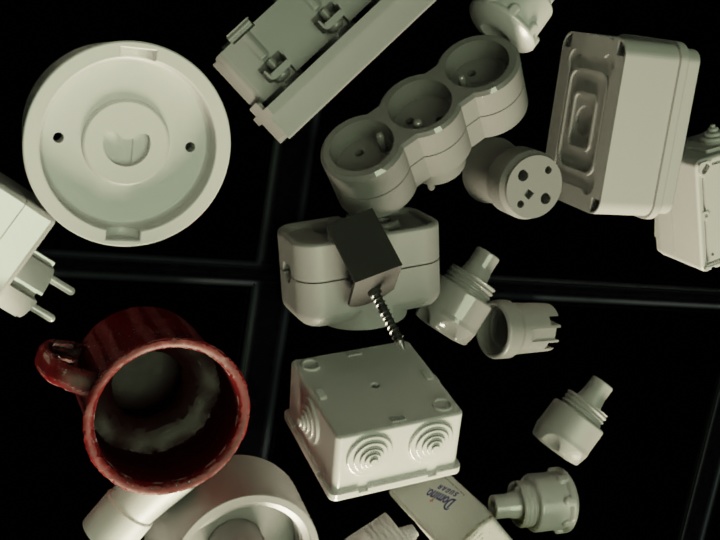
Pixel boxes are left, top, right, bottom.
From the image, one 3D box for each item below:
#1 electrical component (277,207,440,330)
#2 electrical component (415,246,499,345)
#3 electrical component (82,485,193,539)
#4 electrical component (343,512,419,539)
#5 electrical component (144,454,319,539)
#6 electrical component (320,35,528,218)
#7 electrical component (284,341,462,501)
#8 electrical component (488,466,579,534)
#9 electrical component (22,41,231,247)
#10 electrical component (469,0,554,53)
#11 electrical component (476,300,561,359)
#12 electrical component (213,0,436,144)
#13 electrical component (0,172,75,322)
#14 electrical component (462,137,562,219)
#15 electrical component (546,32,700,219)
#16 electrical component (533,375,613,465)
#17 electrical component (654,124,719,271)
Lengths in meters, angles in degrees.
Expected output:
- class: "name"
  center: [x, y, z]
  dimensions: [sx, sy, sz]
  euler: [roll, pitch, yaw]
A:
- class: "electrical component"
  center: [0.000, 0.000, 0.669]
  dimensions: [0.095, 0.054, 0.059]
  euler: [-10, 110, -21]
- class: "electrical component"
  center: [0.069, 0.015, 0.710]
  dimensions: [0.043, 0.043, 0.062]
  euler: [32, 90, -29]
- class: "electrical component"
  center: [-0.139, 0.143, 0.660]
  dimensions: [0.044, 0.044, 0.065]
  euler: [39, 93, -29]
- class: "electrical component"
  center: [0.005, 0.201, 0.740]
  dimensions: [0.081, 0.043, 0.043]
  euler: [-31, 116, -12]
- class: "electrical component"
  center: [-0.078, 0.180, 0.687]
  dimensions: [0.108, 0.060, 0.108]
  euler: [-7, 109, -22]
- class: "electrical component"
  center: [0.045, -0.078, 0.667]
  dimensions: [0.138, 0.052, 0.073]
  euler: [-36, 143, -9]
- class: "electrical component"
  center: [0.008, 0.091, 0.677]
  dimensions: [0.100, 0.099, 0.048]
  euler: [-8, 122, -21]
- class: "electrical component"
  center: [0.125, 0.170, 0.785]
  dimensions: [0.062, 0.048, 0.048]
  euler: [-2, 107, -16]
- class: "electrical component"
  center: [-0.131, -0.072, 0.584]
  dimensions: [0.108, 0.060, 0.108]
  euler: [-7, 109, -22]
- class: "electrical component"
  center: [0.101, -0.169, 0.666]
  dimensions: [0.048, 0.048, 0.062]
  euler: [39, 82, -29]
- class: "electrical component"
  center: [0.109, 0.040, 0.739]
  dimensions: [0.046, 0.040, 0.040]
  euler: [-1, 107, -30]
- class: "electrical component"
  center: [-0.020, -0.137, 0.606]
  dimensions: [0.121, 0.079, 0.063]
  euler: [-44, 100, -6]
- class: "electrical component"
  center: [-0.193, 0.001, 0.587]
  dimensions: [0.076, 0.047, 0.083]
  euler: [37, 90, -29]
- class: "electrical component"
  center: [0.098, -0.059, 0.693]
  dimensions: [0.045, 0.055, 0.045]
  euler: [-7, 109, -22]
- class: "electrical component"
  center: [0.168, -0.095, 0.700]
  dimensions: [0.057, 0.078, 0.113]
  euler: [1, 106, -21]
- class: "electrical component"
  center: [0.158, 0.106, 0.779]
  dimensions: [0.043, 0.043, 0.062]
  euler: [38, 87, -29]
- class: "electrical component"
  center: [0.244, -0.057, 0.755]
  dimensions: [0.062, 0.061, 0.096]
  euler: [-18, 113, -18]
